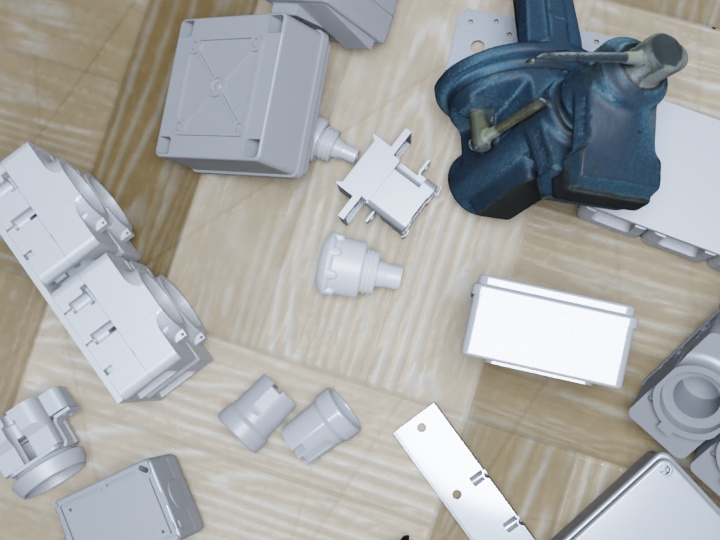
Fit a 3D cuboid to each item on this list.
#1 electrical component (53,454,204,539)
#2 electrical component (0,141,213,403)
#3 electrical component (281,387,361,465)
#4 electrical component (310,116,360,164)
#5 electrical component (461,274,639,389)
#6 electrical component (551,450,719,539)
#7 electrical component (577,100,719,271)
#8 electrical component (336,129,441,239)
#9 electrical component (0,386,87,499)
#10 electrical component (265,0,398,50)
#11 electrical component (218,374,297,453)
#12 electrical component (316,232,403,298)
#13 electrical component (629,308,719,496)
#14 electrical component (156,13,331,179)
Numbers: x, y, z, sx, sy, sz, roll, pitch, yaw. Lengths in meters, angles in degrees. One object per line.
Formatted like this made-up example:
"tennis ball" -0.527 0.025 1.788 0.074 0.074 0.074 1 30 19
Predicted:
"electrical component" -0.171 0.181 0.783 0.096 0.061 0.061 -26 80 9
"electrical component" -0.187 0.002 0.776 0.060 0.105 0.186 -37 82 1
"electrical component" -0.029 0.115 0.785 0.046 0.040 0.040 -38 82 6
"electrical component" -0.030 -0.097 0.809 0.061 0.035 0.035 24 87 4
"electrical component" 0.127 0.043 0.743 0.109 0.109 0.056 12 88 6
"electrical component" 0.205 0.200 0.746 0.109 0.056 0.108 -42 82 0
"electrical component" 0.242 -0.056 0.766 0.150 0.061 0.089 21 87 7
"electrical component" 0.022 -0.060 0.796 0.064 0.042 0.081 38 89 6
"electrical component" -0.238 0.131 0.793 0.078 0.058 0.057 -34 80 0
"electrical component" -0.016 -0.201 0.792 0.062 0.096 0.061 13 84 36
"electrical component" -0.075 0.104 0.790 0.040 0.040 0.046 44 83 8
"electrical component" 0.000 0.000 0.792 0.062 0.048 0.048 12 85 0
"electrical component" 0.279 0.064 0.704 0.105 0.060 0.186 42 123 8
"electrical component" -0.085 -0.126 0.783 0.109 0.056 0.108 7 84 37
